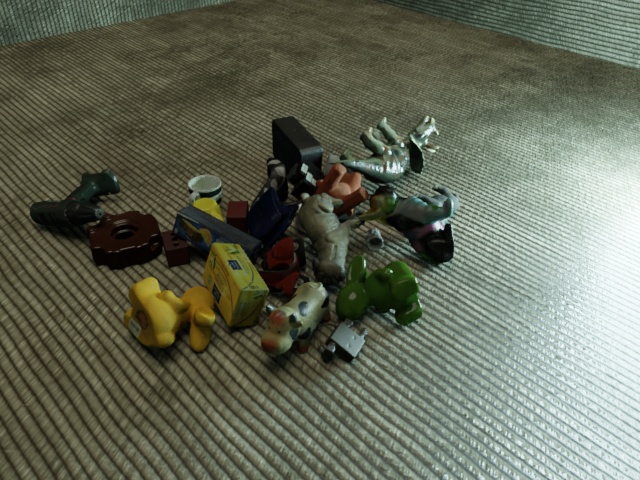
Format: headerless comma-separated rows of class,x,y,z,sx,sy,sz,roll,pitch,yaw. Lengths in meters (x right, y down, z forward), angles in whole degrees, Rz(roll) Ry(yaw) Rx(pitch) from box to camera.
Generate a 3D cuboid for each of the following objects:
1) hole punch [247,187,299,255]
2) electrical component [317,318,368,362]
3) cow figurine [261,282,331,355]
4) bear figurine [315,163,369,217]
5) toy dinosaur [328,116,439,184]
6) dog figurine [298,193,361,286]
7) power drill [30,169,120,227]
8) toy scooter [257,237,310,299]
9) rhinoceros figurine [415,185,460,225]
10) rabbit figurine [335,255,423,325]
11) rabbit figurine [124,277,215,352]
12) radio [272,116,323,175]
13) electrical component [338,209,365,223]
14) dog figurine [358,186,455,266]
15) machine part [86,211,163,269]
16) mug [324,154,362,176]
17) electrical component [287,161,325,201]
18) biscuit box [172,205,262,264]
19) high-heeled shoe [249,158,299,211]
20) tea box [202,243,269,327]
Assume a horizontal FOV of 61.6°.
hole punch,-0.119,-0.050,1.279,0.092,0.142,0.116,39,25,-16
electrical component,0.041,0.196,1.048,0.078,0.045,0.102,36,45,-2
cow figurine,-0.046,0.149,1.035,0.086,0.127,0.195,17,37,24
bear figurine,0.069,-0.132,1.352,0.120,0.132,0.196,47,33,1
toy dinosaur,0.187,-0.226,1.509,0.192,0.131,0.405,44,51,5
dog figurine,0.001,-0.005,1.211,0.172,0.121,0.191,33,36,-9
power drill,-0.596,-0.099,1.362,0.232,0.085,0.207,-5,37,19
toy scooter,-0.094,0.065,1.191,0.135,0.075,0.184,-8,39,-1
rhinoceros figurine,0.290,-0.070,1.390,0.112,0.073,0.190,37,46,23
rabbit figurine,0.107,0.102,1.115,0.170,0.121,0.159,-19,46,-3
rabbit figurine,-0.273,0.138,1.059,0.163,0.121,0.173,29,26,28
radio,-0.070,-0.257,1.567,0.073,0.131,0.230,-13,39,-19
electrical component,0.072,-0.063,1.405,0.094,0.021,0.063,2,37,1
dog figurine,0.202,-0.035,1.267,0.219,0.191,0.108,-1,5,12
machine part,-0.465,-0.005,1.283,0.179,0.056,0.179,2,37,-1
mug,0.066,-0.188,1.525,0.107,0.080,0.110,12,29,-4
electrical component,-0.023,-0.145,1.431,0.134,0.058,0.115,38,31,-16
biscuit box,-0.237,-0.006,1.241,0.203,0.059,0.063,27,26,9
high-heeled shoe,-0.150,-0.137,1.446,0.145,0.086,0.249,-14,43,-17
tea box,-0.180,0.090,1.121,0.068,0.098,0.170,2,30,-36
